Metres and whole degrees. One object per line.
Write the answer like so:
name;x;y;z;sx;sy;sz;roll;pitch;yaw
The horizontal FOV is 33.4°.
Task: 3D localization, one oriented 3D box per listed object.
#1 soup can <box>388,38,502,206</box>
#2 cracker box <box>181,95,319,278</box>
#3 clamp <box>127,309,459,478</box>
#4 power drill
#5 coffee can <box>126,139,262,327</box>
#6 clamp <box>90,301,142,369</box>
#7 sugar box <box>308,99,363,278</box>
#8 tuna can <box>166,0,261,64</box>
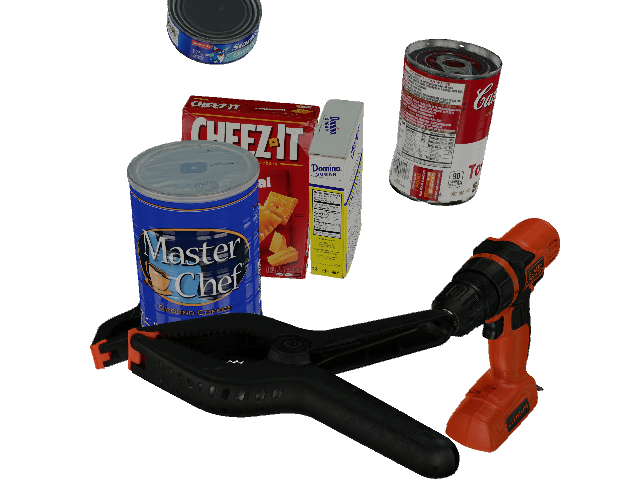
soup can;0.087;-0.084;0.764;0.068;0.102;0.068;5;30;-3
cracker box;-0.091;-0.063;1.326;0.164;0.214;0.072;5;21;1
clamp;-0.012;0.075;0.657;0.210;0.036;0.164;9;24;10
power drill;0.151;0.090;0.941;0.057;0.188;0.184;21;34;32
coffee can;-0.099;0.003;0.861;0.103;0.140;0.103;0;29;0
clamp;-0.177;0.087;1.167;0.120;0.039;0.171;-6;24;31
sugar box;0.016;-0.052;1.125;0.048;0.176;0.093;7;45;11
tuna can;-0.098;-0.203;0.977;0.086;0.086;0.034;0;-32;-11
